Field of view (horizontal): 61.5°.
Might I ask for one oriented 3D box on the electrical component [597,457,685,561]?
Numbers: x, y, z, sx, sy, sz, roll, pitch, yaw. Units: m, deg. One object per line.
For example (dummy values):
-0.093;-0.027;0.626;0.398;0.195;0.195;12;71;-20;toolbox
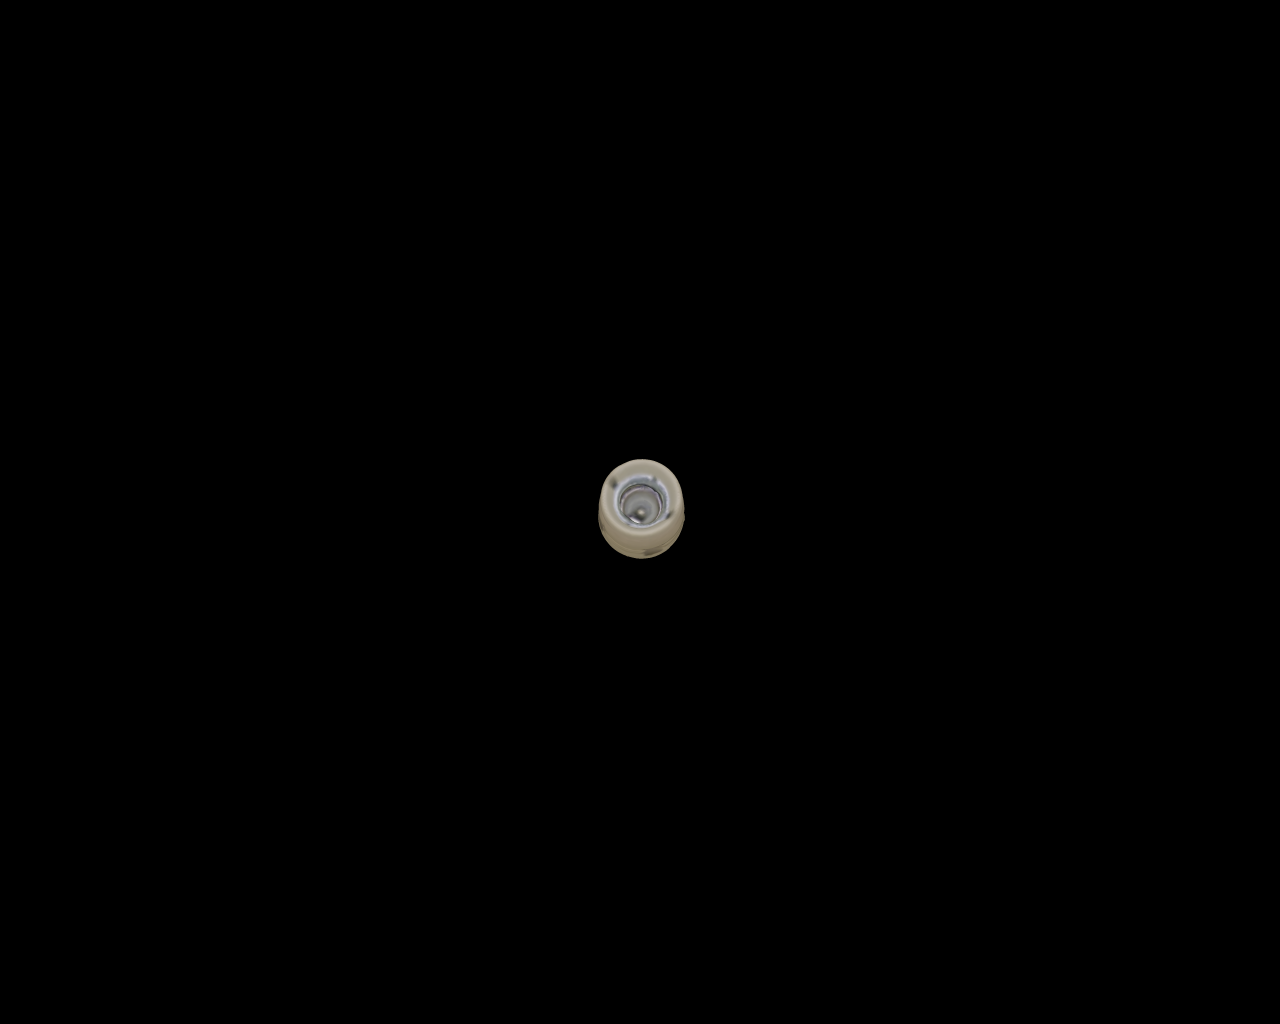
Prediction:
0.001;-0.003;0.650;0.055;0.055;0.047;0;-16;0;electrical component
